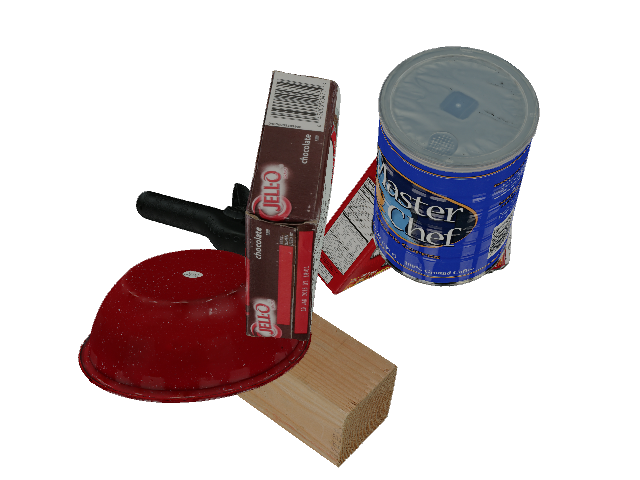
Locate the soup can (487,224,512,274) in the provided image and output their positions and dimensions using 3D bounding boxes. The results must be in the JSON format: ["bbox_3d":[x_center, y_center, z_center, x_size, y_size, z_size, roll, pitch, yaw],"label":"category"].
[{"bbox_3d":[0.137,-0.029,0.943,0.068,0.102,0.068,-1,25,0],"label":"soup can"}]

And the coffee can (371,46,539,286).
[{"bbox_3d":[0.089,-0.048,0.737,0.103,0.103,0.140,0,-34,1],"label":"coffee can"}]

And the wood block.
[{"bbox_3d":[-0.031,0.130,1.126,0.206,0.090,0.090,32,49,25],"label":"wood block"}]

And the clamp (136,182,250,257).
[{"bbox_3d":[-0.069,-0.016,0.957,0.172,0.039,0.120,26,32,35],"label":"clamp"}]

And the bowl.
[{"bbox_3d":[-0.087,0.048,0.733,0.162,0.055,0.162,-2,22,1],"label":"bowl"}]

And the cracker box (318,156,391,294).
[{"bbox_3d":[0.095,-0.047,1.241,0.163,0.072,0.214,-22,-25,-48],"label":"cracker box"}]

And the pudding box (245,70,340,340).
[{"bbox_3d":[-0.015,-0.018,0.555,0.039,0.113,0.090,8,-44,2],"label":"pudding box"}]
